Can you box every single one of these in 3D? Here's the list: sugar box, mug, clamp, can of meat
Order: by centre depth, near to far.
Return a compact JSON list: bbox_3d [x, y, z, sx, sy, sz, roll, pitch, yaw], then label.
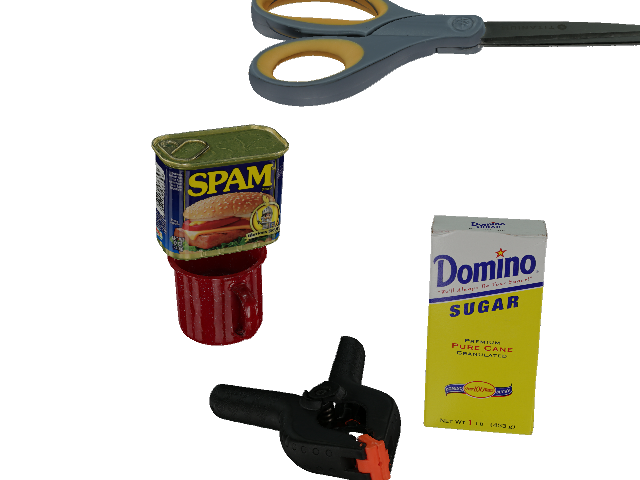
[{"bbox_3d":[-0.007,0.117,0.715,0.120,0.039,0.171,-22,18,-8],"label":"clamp"},{"bbox_3d":[-0.078,-0.037,0.829,0.102,0.084,0.057,-10,31,-24],"label":"can of meat"},{"bbox_3d":[0.134,0.070,0.879,0.093,0.176,0.048,2,20,9],"label":"sugar box"},{"bbox_3d":[-0.089,0.051,1.005,0.093,0.081,0.117,-18,35,-29],"label":"mug"}]

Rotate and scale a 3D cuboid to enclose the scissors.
[{"bbox_3d":[0.054,-0.086,0.498,0.202,0.096,0.016,13,-40,19],"label":"scissors"}]
